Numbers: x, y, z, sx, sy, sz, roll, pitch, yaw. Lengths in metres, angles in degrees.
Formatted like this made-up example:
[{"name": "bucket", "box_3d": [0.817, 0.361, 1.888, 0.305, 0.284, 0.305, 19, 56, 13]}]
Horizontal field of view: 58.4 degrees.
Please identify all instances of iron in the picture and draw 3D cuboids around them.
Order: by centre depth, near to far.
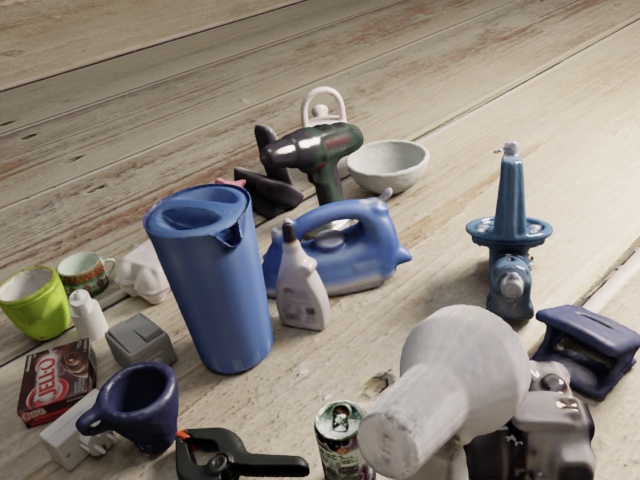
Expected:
[{"name": "iron", "box_3d": [0.008, 0.003, 0.905, 0.258, 0.142, 0.118, -13, 33, -7]}]

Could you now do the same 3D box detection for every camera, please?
[{"name": "camera", "box_3d": [0.203, 0.193, 0.599, 0.136, 0.101, 0.143, -4, 33, 7]}]

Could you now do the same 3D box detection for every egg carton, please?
[{"name": "egg carton", "box_3d": [-0.266, 0.043, 0.975, 0.107, 0.069, 0.150, 12, 38, 29]}]

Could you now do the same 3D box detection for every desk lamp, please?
[{"name": "desk lamp", "box_3d": [0.101, 0.191, 0.521, 0.117, 0.214, 0.204, 16, 40, 33]}]

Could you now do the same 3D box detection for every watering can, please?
[{"name": "watering can", "box_3d": [0.008, -0.235, 1.230, 0.101, 0.194, 0.172, -22, 35, -20]}]

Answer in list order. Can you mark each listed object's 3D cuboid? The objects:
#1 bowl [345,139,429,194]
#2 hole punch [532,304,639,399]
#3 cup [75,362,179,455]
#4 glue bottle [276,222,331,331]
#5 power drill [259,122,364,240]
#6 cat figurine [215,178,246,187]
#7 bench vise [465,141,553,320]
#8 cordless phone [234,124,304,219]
[{"name": "bowl", "box_3d": [0.138, -0.138, 1.159, 0.167, 0.075, 0.167, -6, 32, 4]}, {"name": "hole punch", "box_3d": [0.325, 0.117, 0.699, 0.101, 0.091, 0.108, -30, 38, -30]}, {"name": "cup", "box_3d": [-0.215, 0.213, 0.672, 0.118, 0.095, 0.091, -26, 36, -25]}, {"name": "glue bottle", "box_3d": [-0.032, 0.050, 0.811, 0.078, 0.173, 0.037, 6, 35, 22]}, {"name": "power drill", "box_3d": [-0.004, -0.107, 1.018, 0.075, 0.209, 0.230, 19, 42, 36]}, {"name": "cat figurine", "box_3d": [-0.194, -0.066, 1.083, 0.128, 0.118, 0.067, -15, 33, -10]}, {"name": "bench vise", "box_3d": [0.275, -0.012, 0.793, 0.121, 0.220, 0.207, -9, 32, 0]}, {"name": "cordless phone", "box_3d": [-0.113, -0.150, 1.133, 0.147, 0.185, 0.094, 21, 43, 38]}]
